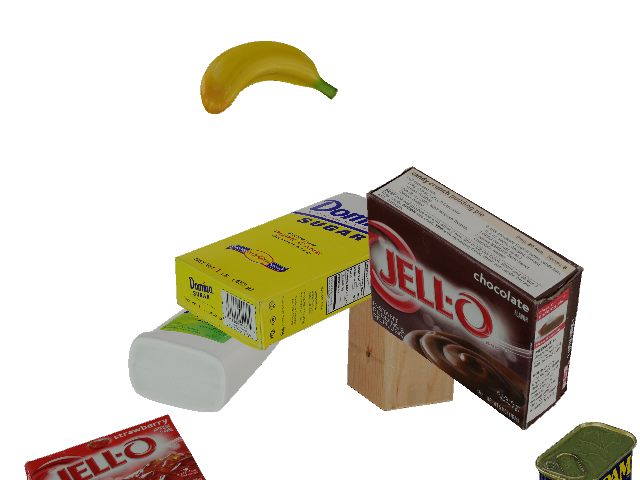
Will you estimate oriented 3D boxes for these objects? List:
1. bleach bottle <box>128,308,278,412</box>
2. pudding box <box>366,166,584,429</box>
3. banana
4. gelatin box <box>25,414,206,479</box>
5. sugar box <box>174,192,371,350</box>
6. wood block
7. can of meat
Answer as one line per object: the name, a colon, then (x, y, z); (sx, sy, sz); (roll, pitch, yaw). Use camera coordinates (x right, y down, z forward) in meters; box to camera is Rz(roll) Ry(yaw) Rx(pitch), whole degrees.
bleach bottle: (-0.087, 0.081, 1.066); (0.103, 0.068, 0.250); (11, 23, 16)
pudding box: (0.073, 0.027, 0.533); (0.039, 0.090, 0.114); (-35, 49, -28)
banana: (-0.056, -0.154, 0.980); (0.070, 0.037, 0.197); (41, 32, 20)
gelatin box: (-0.114, 0.140, 0.599); (0.089, 0.030, 0.073); (-16, 28, -20)
sugar box: (-0.009, 0.017, 0.785); (0.093, 0.048, 0.175); (25, 37, 38)
wood block: (0.089, 0.066, 1.151); (0.090, 0.206, 0.091); (-4, 14, -25)
can of meat: (0.236, 0.223, 0.947); (0.058, 0.084, 0.101); (14, 26, 41)
